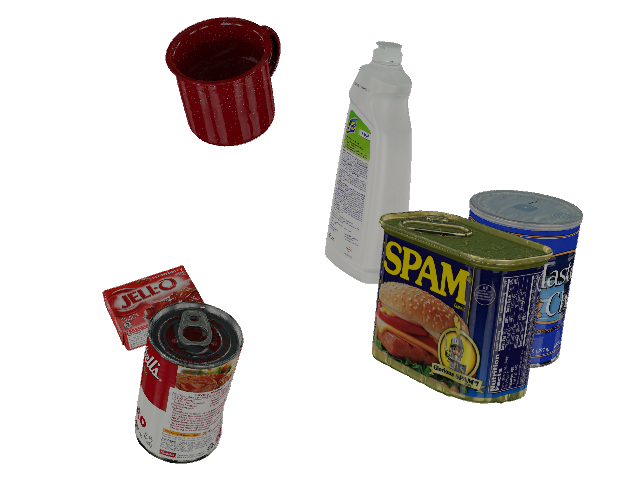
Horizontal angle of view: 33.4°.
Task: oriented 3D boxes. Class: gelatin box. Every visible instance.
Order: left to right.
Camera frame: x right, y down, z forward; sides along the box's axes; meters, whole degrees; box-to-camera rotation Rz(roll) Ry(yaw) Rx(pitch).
[{"bbox_3d":[-0.167,0.067,1.076,0.089,0.030,0.073,-17,38,-17],"label":"gelatin box"}]

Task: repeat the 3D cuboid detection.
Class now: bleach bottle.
[{"bbox_3d":[0.062,-0.087,1.157,0.067,0.251,0.103,-6,24,-32],"label":"bleach bottle"}]

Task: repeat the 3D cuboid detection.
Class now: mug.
[{"bbox_3d":[-0.078,-0.147,0.960,0.093,0.081,0.117,27,57,27],"label":"mug"}]

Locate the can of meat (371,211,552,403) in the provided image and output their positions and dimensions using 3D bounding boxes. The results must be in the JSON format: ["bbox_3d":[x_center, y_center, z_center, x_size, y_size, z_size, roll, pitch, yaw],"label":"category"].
[{"bbox_3d":[0.075,0.036,0.601,0.057,0.084,0.102,-6,18,-36],"label":"can of meat"}]

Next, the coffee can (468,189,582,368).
[{"bbox_3d":[0.182,0.034,0.996,0.103,0.140,0.103,4,19,-2],"label":"coffee can"}]

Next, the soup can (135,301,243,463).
[{"bbox_3d":[-0.098,0.105,0.782,0.068,0.102,0.068,9,36,-7],"label":"soup can"}]
